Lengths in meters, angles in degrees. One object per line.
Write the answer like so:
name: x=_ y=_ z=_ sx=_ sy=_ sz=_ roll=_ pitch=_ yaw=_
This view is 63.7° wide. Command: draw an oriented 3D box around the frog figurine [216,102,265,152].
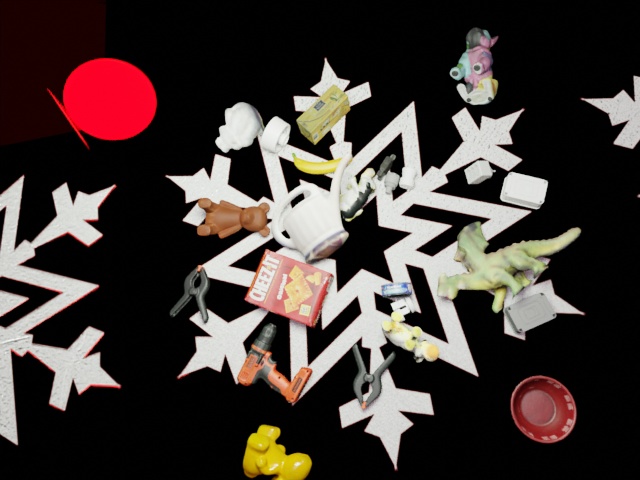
frog figurine: x=-0.265 y=-0.357 z=1.640 sx=0.160 sy=0.122 sz=0.137 roll=-29 pitch=92 yaw=-13

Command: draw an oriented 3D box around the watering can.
watering can: x=0.005 y=-0.075 z=1.494 sx=0.343 sy=0.104 sz=0.226 roll=-38 pitch=77 yaw=23

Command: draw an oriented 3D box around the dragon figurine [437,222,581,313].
dragon figurine: x=0.495 y=0.040 z=1.440 sx=0.412 sy=0.120 sz=0.246 roll=-41 pitch=66 yaw=-7
